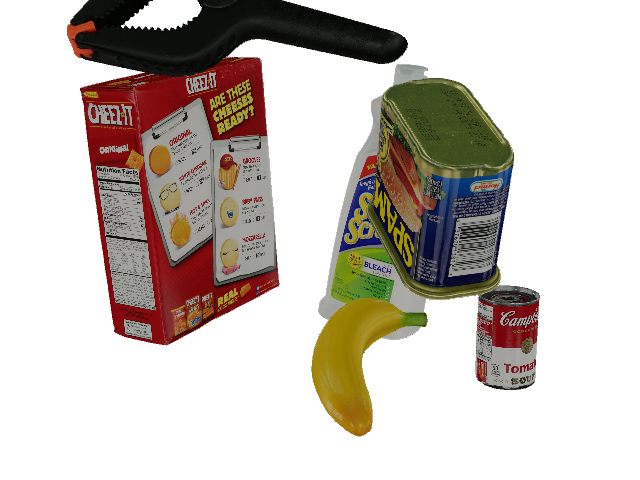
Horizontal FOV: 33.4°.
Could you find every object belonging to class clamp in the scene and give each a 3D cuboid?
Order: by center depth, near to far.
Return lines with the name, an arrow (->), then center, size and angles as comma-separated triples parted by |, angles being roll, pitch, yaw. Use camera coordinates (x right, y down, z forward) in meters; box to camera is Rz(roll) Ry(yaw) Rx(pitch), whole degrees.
clamp -> -0.057, -0.153, 0.691 | 0.210, 0.164, 0.036 | -26, -17, -9

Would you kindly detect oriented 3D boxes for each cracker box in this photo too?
cracker box -> -0.115, -0.039, 0.915 | 0.072, 0.214, 0.163 | 6, 20, 33

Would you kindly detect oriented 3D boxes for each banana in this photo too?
banana -> 0.029, 0.085, 0.811 | 0.070, 0.037, 0.197 | 7, 23, 17

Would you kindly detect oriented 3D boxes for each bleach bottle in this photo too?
bleach bottle -> 0.062, -0.039, 0.999 | 0.103, 0.251, 0.067 | 17, 20, 31

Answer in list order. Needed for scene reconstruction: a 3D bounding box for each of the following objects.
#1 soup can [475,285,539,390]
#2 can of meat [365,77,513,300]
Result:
soup can -> 0.209, 0.109, 1.199 | 0.068, 0.102, 0.068 | 0, 14, 0
can of meat -> 0.066, -0.031, 0.597 | 0.057, 0.084, 0.102 | -7, 38, -14
